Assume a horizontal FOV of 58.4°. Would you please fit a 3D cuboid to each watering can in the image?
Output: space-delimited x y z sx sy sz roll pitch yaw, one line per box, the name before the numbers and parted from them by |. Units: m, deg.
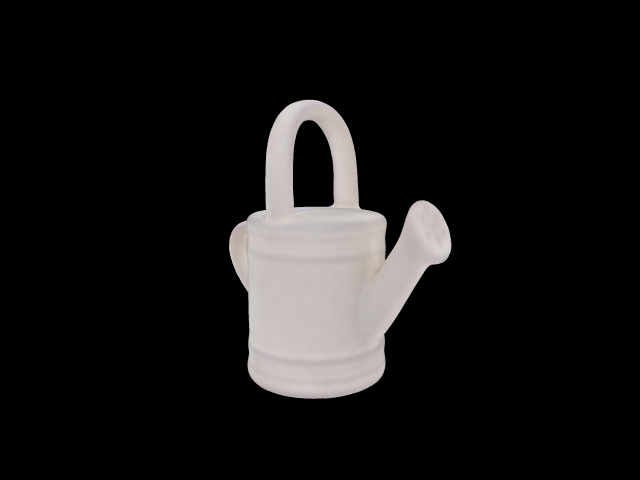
watering can | 0.005 0.001 0.402 0.172 0.194 0.101 2 9 15
